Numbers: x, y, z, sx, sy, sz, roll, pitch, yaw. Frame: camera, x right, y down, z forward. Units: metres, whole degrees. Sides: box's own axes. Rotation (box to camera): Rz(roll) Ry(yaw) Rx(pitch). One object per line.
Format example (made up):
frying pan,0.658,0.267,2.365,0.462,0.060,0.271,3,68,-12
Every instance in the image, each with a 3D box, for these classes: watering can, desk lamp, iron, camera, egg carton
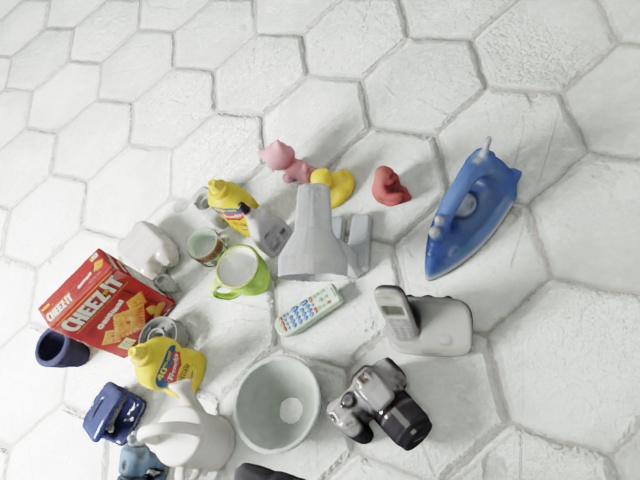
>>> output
watering can,-0.237,0.331,0.987,0.101,0.195,0.172,-33,57,4
desk lamp,0.010,0.004,1.038,0.117,0.214,0.203,-4,63,21
iron,0.248,-0.056,1.012,0.118,0.142,0.258,29,78,32
camera,0.101,0.280,0.927,0.143,0.101,0.136,-44,57,-3
egg carton,-0.383,0.025,1.278,0.150,0.070,0.107,36,82,33

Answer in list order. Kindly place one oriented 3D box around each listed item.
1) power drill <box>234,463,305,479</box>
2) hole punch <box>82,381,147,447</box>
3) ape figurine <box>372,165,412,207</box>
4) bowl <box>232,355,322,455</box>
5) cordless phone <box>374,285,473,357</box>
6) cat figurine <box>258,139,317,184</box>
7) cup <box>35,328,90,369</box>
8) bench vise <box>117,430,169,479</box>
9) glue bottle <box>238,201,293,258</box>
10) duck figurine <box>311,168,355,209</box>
power drill,0.004,0.400,0.842,0.228,0.209,0.076,16,72,29
hole punch,-0.416,0.339,1.120,0.100,0.091,0.109,18,73,29
ape figurine,0.133,-0.111,1.118,0.076,0.092,0.078,-3,64,21
bowl,-0.064,0.292,1.006,0.167,0.075,0.167,-10,62,18
cordless phone,0.167,0.123,0.929,0.147,0.185,0.094,-4,63,21
cat figurine,-0.065,-0.165,1.213,0.127,0.118,0.067,30,79,32
cup,-0.532,0.225,1.224,0.091,0.095,0.118,28,78,31
bench vise,-0.368,0.432,0.975,0.121,0.220,0.207,-13,60,17
glue bottle,-0.117,-0.031,1.133,0.037,0.174,0.078,33,81,32
duck figurine,0.016,-0.117,1.174,0.104,0.086,0.077,-34,57,4
